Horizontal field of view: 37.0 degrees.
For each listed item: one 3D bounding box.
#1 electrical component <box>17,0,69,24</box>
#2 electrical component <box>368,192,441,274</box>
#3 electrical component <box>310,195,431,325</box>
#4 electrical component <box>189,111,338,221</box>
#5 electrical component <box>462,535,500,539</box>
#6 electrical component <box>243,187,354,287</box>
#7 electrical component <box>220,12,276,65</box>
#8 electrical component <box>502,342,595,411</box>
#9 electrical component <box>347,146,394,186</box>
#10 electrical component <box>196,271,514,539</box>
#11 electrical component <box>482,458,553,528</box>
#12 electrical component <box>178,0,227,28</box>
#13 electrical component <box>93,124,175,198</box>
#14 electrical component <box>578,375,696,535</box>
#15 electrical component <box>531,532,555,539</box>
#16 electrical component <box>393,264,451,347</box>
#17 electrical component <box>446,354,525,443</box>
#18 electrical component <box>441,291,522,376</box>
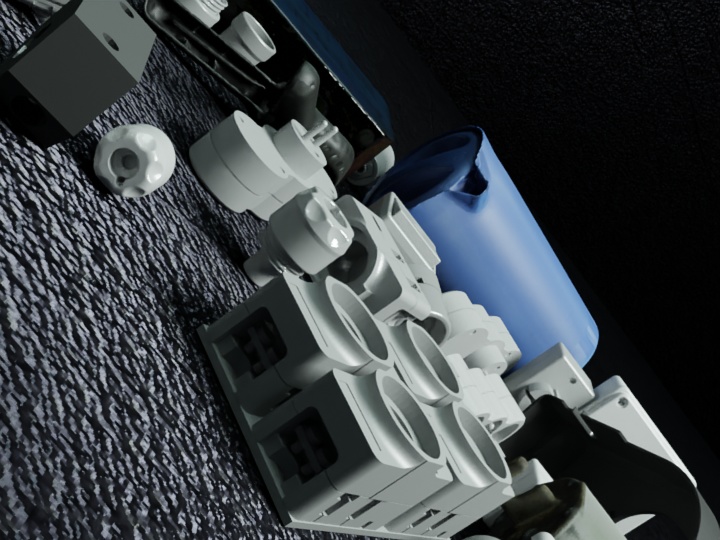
[{"bbox_3d":[-0.152,-0.175,0.570,0.062,0.096,0.061,21,21,-10],"label":"electrical component"},{"bbox_3d":[0.024,-0.019,0.841,0.061,0.061,0.096,52,14,-11],"label":"electrical component"},{"bbox_3d":[0.000,0.000,0.735,0.056,0.050,0.089,33,25,-57],"label":"electrical component"},{"bbox_3d":[-0.047,-0.073,0.703,0.052,0.074,0.138,58,14,15],"label":"electrical component"},{"bbox_3d":[0.066,0.163,0.575,0.043,0.043,0.062,55,13,5],"label":"electrical component"},{"bbox_3d":[-0.038,-0.015,0.616,0.043,0.062,0.043,50,14,-17],"label":"electrical component"},{"bbox_3d":[-0.096,-0.172,0.842,0.040,0.046,0.040,50,14,-17],"label":"electrical component"},{"bbox_3d":[0.151,0.112,0.907,0.047,0.083,0.075,52,13,-8],"label":"electrical component"},{"bbox_3d":[0.006,-0.103,1.035,0.044,0.044,0.065,53,18,-5],"label":"electrical component"},{"bbox_3d":[0.009,0.076,0.558,0.186,0.060,0.105,31,27,-60],"label":"electrical component"},{"bbox_3d":[0.121,0.166,0.747,0.065,0.047,0.076,52,13,-10],"label":"electrical component"},{"bbox_3d":[-0.119,-0.203,0.803,0.048,0.062,0.048,50,14,-17],"label":"electrical component"},{"bbox_3d":[-0.109,-0.056,0.537,0.035,0.035,0.061,53,11,-6],"label":"electrical component"},{"bbox_3d":[0.211,0.166,0.924,0.108,0.109,0.056,53,11,-3],"label":"electrical component"},{"bbox_3d":[0.112,0.205,0.608,0.089,0.050,0.055,52,15,-8],"label":"electrical component"},{"bbox_3d":[0.036,0.031,0.777,0.055,0.055,0.047,42,22,-42],"label":"electrical component"},{"bbox_3d":[0.062,0.083,0.740,0.073,0.052,0.138,60,14,21],"label":"electrical component"},{"bbox_3d":[0.096,0.072,0.885,0.138,0.052,0.073,32,26,-59],"label":"electrical component"}]
